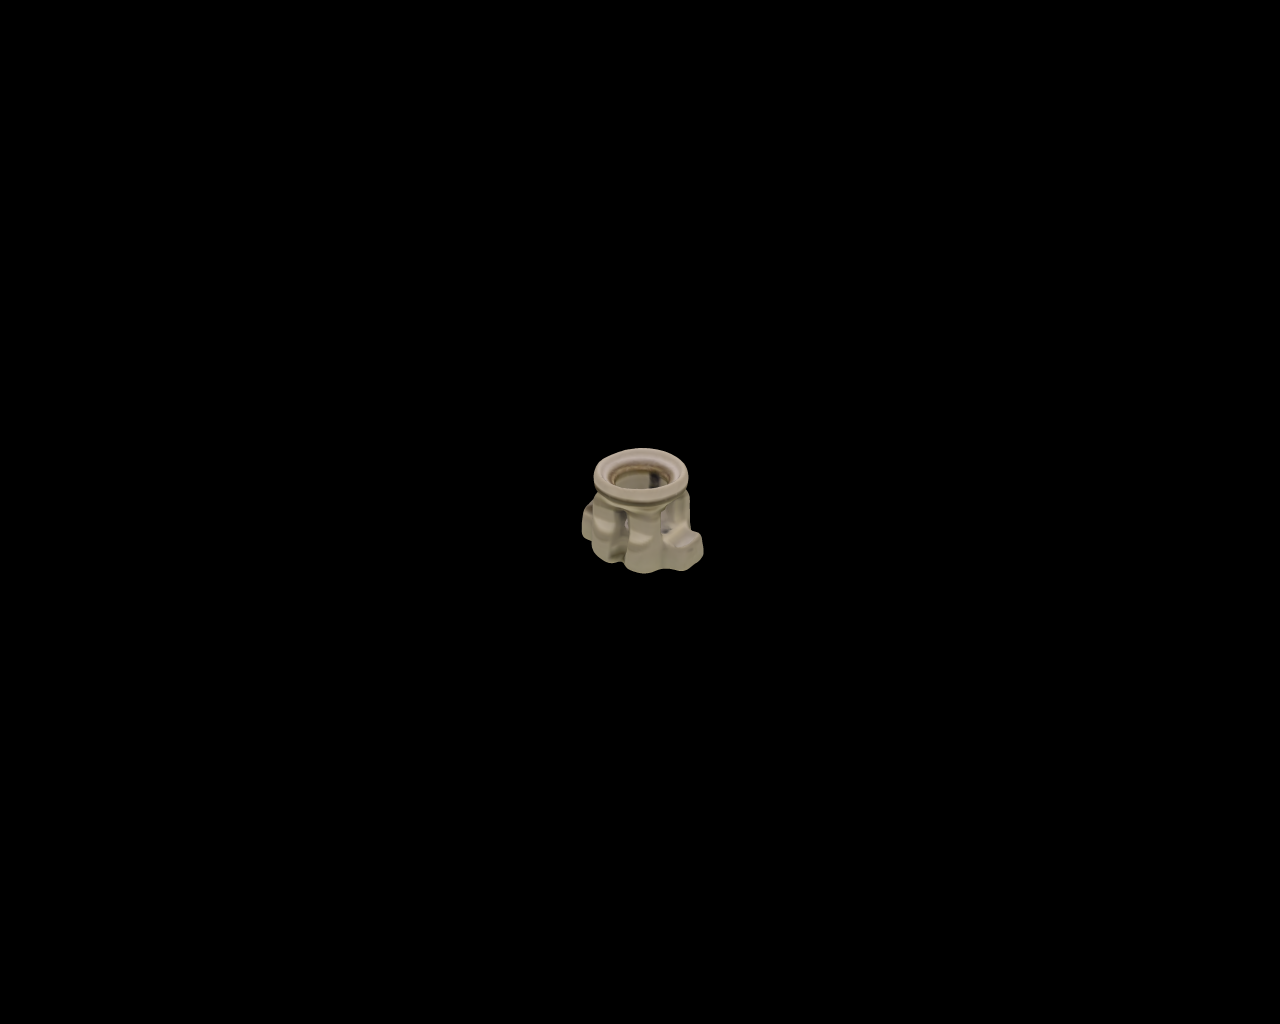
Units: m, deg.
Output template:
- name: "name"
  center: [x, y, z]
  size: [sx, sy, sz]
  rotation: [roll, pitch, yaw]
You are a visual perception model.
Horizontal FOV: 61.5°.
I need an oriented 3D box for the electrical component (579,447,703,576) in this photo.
- name: "electrical component"
  center: [0.001, -0.003, 0.650]
  size: [0.078, 0.056, 0.058]
  rotation: [20, 36, 29]
